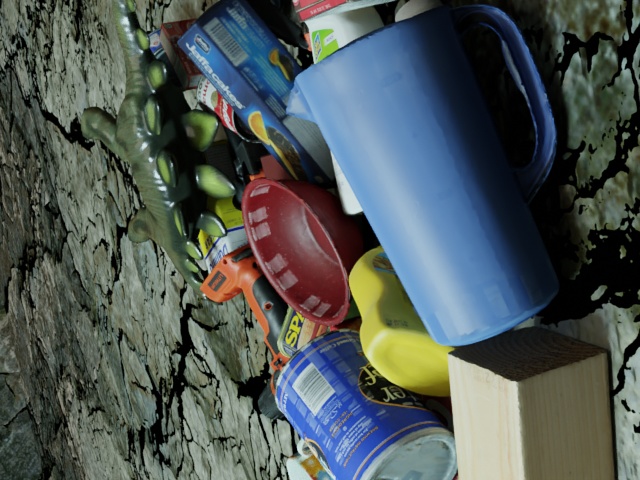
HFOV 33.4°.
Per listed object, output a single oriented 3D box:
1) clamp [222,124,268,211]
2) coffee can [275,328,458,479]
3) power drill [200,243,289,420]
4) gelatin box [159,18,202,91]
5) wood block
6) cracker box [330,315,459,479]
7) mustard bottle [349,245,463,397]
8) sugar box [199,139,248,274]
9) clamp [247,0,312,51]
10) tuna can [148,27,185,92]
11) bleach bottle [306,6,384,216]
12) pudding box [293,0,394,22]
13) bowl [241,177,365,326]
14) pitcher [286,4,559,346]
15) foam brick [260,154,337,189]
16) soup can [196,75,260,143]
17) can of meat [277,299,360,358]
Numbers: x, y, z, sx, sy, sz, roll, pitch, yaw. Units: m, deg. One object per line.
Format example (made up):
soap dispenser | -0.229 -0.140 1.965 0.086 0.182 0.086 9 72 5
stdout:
clamp | -0.083 -0.092 1.230 0.172 0.039 0.120 -173 68 -73
coffee can | 0.039 0.157 0.907 0.140 0.102 0.103 47 141 43
power drill | -0.063 0.109 1.250 0.188 0.057 0.185 54 141 11
gelatin box | -0.140 -0.222 1.257 0.089 0.073 0.030 62 151 26
wood block | 0.168 0.184 0.839 0.090 0.090 0.206 18 118 60
cracker box | 0.094 0.177 1.000 0.214 0.072 0.164 26 126 56
mustard bottle | 0.073 0.055 0.943 0.058 0.096 0.191 -58 20 23
sugar box | -0.128 -0.030 1.355 0.093 0.048 0.176 -24 80 63
clamp | -0.042 -0.284 1.024 0.210 0.164 0.036 57 -173 -7
tuna can | -0.188 -0.223 1.335 0.034 0.086 0.086 53 145 36
bleach bottle | 0.035 -0.154 0.969 0.103 0.068 0.251 -19 83 62
pudding box | 0.044 -0.212 0.866 0.090 0.113 0.039 2 107 62
bowl | -0.007 0.001 1.038 0.162 0.055 0.162 38 145 33
pitcher | 0.097 -0.051 0.814 0.149 0.144 0.243 -19 98 61
foam brick | -0.021 -0.073 1.121 0.078 0.052 0.051 -7 96 63
soup can | -0.089 -0.156 1.197 0.102 0.068 0.068 36 133 53
can of meat | 0.011 0.088 1.106 0.084 0.057 0.102 23 95 55
